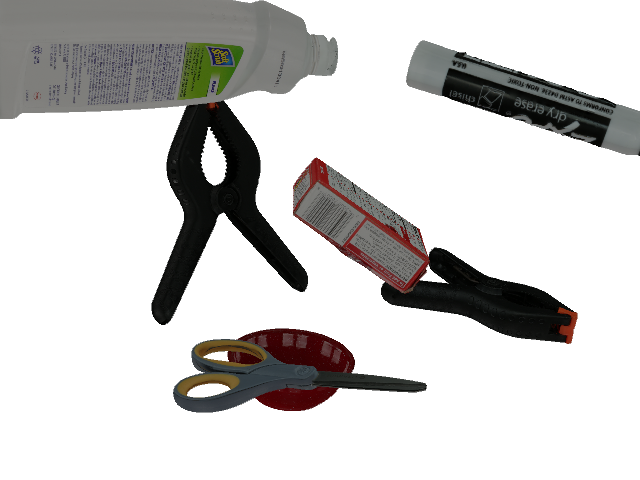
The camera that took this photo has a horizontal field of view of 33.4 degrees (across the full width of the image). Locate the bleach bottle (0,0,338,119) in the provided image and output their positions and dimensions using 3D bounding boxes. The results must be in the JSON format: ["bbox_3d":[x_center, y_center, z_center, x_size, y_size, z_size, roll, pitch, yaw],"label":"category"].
[{"bbox_3d":[-0.113,-0.137,0.794,0.250,0.068,0.103,0,-34,-16],"label":"bleach bottle"}]

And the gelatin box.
[{"bbox_3d":[0.024,-0.010,0.676,0.089,0.030,0.073,35,12,-10],"label":"gelatin box"}]

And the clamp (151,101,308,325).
[{"bbox_3d":[-0.084,-0.033,0.986,0.164,0.210,0.036,-3,2,-36],"label":"clamp"}]

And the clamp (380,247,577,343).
[{"bbox_3d":[0.151,0.049,0.978,0.171,0.039,0.120,17,29,15],"label":"clamp"}]

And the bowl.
[{"bbox_3d":[-0.038,0.170,1.355,0.162,0.055,0.162,4,21,-2],"label":"bowl"}]

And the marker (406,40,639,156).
[{"bbox_3d":[0.092,-0.050,0.408,0.121,0.020,0.020,20,4,13],"label":"marker"}]

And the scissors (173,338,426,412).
[{"bbox_3d":[-0.029,0.114,0.818,0.202,0.016,0.096,10,33,34],"label":"scissors"}]
